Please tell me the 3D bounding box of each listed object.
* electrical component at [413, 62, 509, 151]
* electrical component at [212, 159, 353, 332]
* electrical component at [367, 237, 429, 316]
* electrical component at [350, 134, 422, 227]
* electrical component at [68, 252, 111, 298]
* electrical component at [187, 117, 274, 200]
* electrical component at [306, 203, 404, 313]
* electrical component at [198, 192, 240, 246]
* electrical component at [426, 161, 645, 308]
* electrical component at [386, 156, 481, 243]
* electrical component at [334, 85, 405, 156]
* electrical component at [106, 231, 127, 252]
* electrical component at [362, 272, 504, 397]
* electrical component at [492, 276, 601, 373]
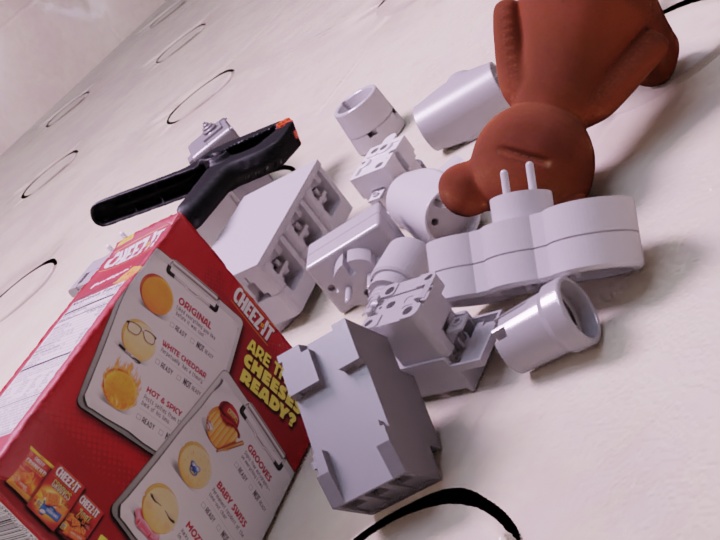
[{"bbox_3d":[0.091,-0.147,0.925,0.077,0.044,0.079,-28,24,23],"label":"electrical component"},{"bbox_3d":[-0.072,-0.012,0.890,0.089,0.061,0.150,-23,27,33],"label":"electrical component"},{"bbox_3d":[0.025,0.012,0.724,0.040,0.040,0.078,-16,31,42],"label":"electrical component"},{"bbox_3d":[0.029,-0.068,0.851,0.048,0.055,0.066,-18,30,40],"label":"electrical component"},{"bbox_3d":[-0.253,0.012,1.133,0.089,0.050,0.055,-17,31,41],"label":"electrical component"},{"bbox_3d":[-0.144,-0.115,1.152,0.061,0.096,0.061,-39,23,1],"label":"electrical component"},{"bbox_3d":[0.000,0.000,0.776,0.066,0.047,0.076,-31,23,16],"label":"electrical component"},{"bbox_3d":[-0.156,-0.029,1.049,0.061,0.061,0.096,-9,36,50],"label":"electrical component"},{"bbox_3d":[0.096,-0.025,0.627,0.052,0.073,0.138,2,-13,-45],"label":"electrical component"},{"bbox_3d":[0.066,-0.057,0.792,0.079,0.043,0.077,-41,23,-7],"label":"electrical component"},{"bbox_3d":[0.008,-0.147,1.047,0.055,0.047,0.055,-32,23,15],"label":"electrical component"},{"bbox_3d":[-0.217,-0.002,1.067,0.077,0.079,0.044,-48,19,-24],"label":"electrical component"},{"bbox_3d":[0.038,0.038,0.623,0.081,0.063,0.042,-18,31,40],"label":"electrical component"},{"bbox_3d":[0.099,0.031,0.578,0.046,0.040,0.040,-32,22,31],"label":"electrical component"}]
